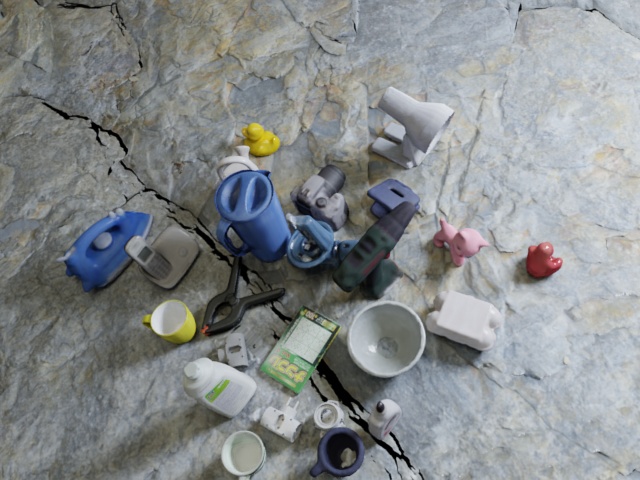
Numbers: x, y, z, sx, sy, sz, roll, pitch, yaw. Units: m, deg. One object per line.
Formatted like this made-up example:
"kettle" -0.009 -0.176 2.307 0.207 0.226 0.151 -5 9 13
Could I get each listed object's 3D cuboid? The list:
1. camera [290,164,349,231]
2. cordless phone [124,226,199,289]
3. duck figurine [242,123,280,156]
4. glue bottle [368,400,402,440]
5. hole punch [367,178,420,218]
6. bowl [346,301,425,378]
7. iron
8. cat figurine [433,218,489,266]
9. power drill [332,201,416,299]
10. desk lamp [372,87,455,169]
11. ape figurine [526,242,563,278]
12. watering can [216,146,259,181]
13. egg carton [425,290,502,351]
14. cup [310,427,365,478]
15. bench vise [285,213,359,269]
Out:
"camera" 0.015 -0.119 1.420 0.142 0.101 0.137 29 72 24
"cordless phone" -0.383 0.021 1.377 0.094 0.185 0.148 23 69 22
"duck figurine" -0.164 -0.280 1.549 0.104 0.086 0.077 12 65 17
"glue bottle" 0.122 0.340 1.113 0.037 0.173 0.078 31 72 24
"hole punch" 0.178 -0.100 1.382 0.108 0.091 0.101 38 75 26
"bowl" 0.143 0.220 1.229 0.167 0.075 0.167 -5 62 9
"iron" -0.542 -0.002 1.446 0.118 0.142 0.258 32 73 24
"cat figurine" 0.314 -0.003 1.288 0.067 0.118 0.127 -40 62 -10
"power drill" 0.128 0.038 1.252 0.230 0.209 0.075 -44 63 -12
"desk lamp" 0.220 -0.270 1.394 0.202 0.214 0.118 30 72 24
"ape figurine" 0.487 0.036 1.248 0.076 0.092 0.077 -35 61 -8
"watering can" -0.197 -0.154 1.427 0.101 0.194 0.172 -24 60 -2
"egg carton" 0.308 0.171 1.225 0.150 0.069 0.107 18 67 19
"cup" 0.037 0.431 1.127 0.118 0.095 0.091 -36 61 -8
"bench vise" 0.010 -0.006 1.292 0.207 0.220 0.121 -12 61 5
